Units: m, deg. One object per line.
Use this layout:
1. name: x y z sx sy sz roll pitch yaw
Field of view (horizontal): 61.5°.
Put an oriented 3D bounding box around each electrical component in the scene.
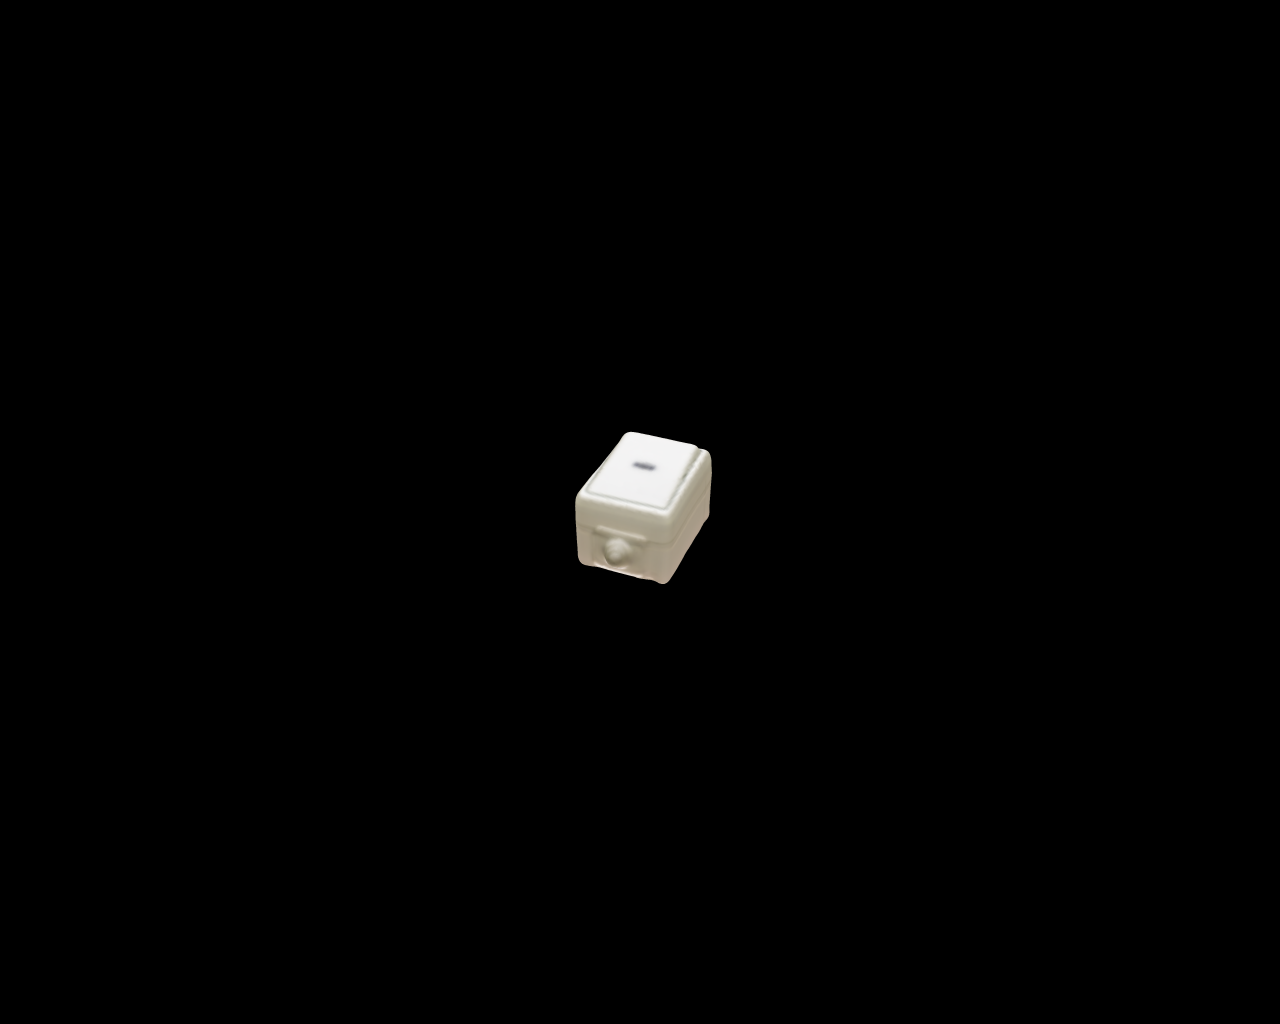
1. electrical component: 0.001 -0.003 0.650 0.062 0.061 0.096 13 38 18
